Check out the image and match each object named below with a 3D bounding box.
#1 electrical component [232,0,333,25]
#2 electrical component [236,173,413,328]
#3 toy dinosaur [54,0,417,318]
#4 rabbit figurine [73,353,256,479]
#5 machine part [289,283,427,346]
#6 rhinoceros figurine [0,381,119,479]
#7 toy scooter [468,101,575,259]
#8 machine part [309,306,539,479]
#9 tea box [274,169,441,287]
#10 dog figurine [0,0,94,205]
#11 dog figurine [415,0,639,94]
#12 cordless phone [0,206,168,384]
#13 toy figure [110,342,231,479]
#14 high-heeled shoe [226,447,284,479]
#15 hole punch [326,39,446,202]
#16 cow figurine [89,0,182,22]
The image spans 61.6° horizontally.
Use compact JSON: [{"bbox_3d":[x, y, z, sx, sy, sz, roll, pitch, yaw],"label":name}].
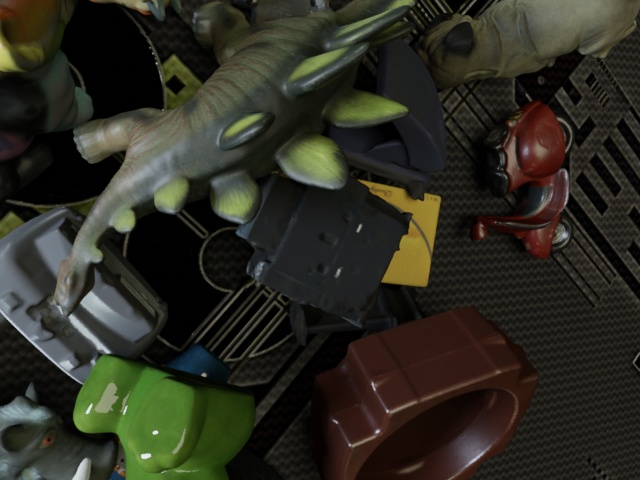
[{"bbox_3d":[-0.039,-0.216,0.511,0.102,0.045,0.078,14,87,-22],"label":"electrical component"},{"bbox_3d":[-0.001,-0.001,0.460,0.134,0.058,0.115,25,84,-21],"label":"electrical component"},{"bbox_3d":[-0.029,-0.124,0.430,0.471,0.199,0.104,-53,139,-21],"label":"toy dinosaur"},{"bbox_3d":[-0.120,0.186,0.405,0.159,0.121,0.170,40,64,-57],"label":"rabbit figurine"},{"bbox_3d":[0.039,0.076,0.545,0.139,0.084,0.039,-2,125,-5],"label":"machine part"},{"bbox_3d":[-0.256,0.155,0.417,0.190,0.073,0.112,25,105,-17],"label":"rhinoceros figurine"},{"bbox_3d":[0.223,-0.060,0.610,0.135,0.075,0.183,-14,103,-19],"label":"toy scooter"},{"bbox_3d":[0.093,0.168,0.520,0.201,0.087,0.201,-13,134,-18],"label":"machine part"},{"bbox_3d":[0.028,-0.012,0.538,0.169,0.068,0.098,7,91,-22],"label":"tea box"},{"bbox_3d":[-0.232,-0.102,0.352,0.108,0.219,0.191,41,78,-15],"label":"dog figurine"},{"bbox_3d":[0.210,-0.215,0.547,0.190,0.172,0.121,-27,92,-25],"label":"dog figurine"},{"bbox_3d":[-0.237,0.077,0.445,0.184,0.089,0.146,-39,107,-3],"label":"cordless phone"},{"bbox_3d":[-0.148,0.164,0.487,0.064,0.057,0.154,38,79,16],"label":"toy figure"},{"bbox_3d":[-0.086,0.310,0.529,0.145,0.086,0.248,-38,88,17],"label":"high-heeled shoe"},{"bbox_3d":[0.076,-0.124,0.516,0.116,0.092,0.142,19,49,-19],"label":"hole punch"},{"bbox_3d":[-0.130,-0.268,0.429,0.195,0.085,0.127,-39,110,18],"label":"cow figurine"}]
